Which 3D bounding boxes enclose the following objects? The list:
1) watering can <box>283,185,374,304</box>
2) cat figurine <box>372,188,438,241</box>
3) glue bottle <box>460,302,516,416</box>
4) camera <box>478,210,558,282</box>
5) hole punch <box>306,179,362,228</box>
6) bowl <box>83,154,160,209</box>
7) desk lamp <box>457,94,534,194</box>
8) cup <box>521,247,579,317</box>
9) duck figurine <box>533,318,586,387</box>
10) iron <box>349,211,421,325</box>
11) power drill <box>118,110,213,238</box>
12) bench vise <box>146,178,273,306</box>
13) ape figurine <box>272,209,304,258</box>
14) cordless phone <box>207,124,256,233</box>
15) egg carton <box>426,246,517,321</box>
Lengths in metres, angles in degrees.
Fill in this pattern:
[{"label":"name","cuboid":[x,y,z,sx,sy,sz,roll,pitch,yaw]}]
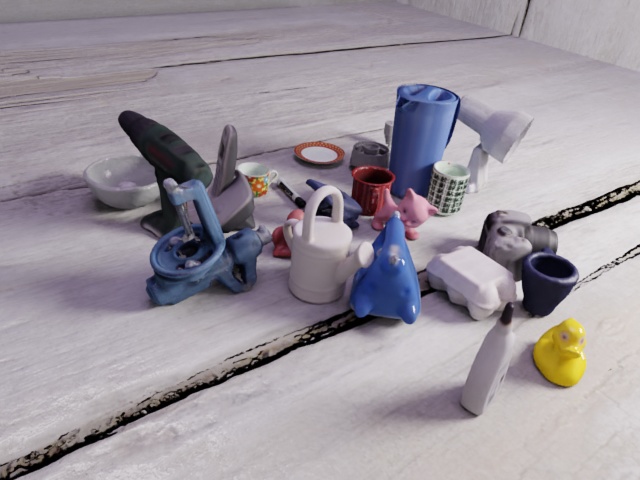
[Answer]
[{"label":"watering can","cuboid":[0.010,0.003,0.946,0.172,0.194,0.101,14,33,12]},{"label":"cat figurine","cuboid":[0.168,-0.058,1.139,0.067,0.118,0.127,-20,40,-34]},{"label":"glue bottle","cuboid":[0.234,0.152,0.767,0.037,0.173,0.078,27,38,30]},{"label":"camera","cuboid":[0.384,0.004,1.093,0.136,0.101,0.143,7,32,2]},{"label":"hole punch","cuboid":[0.027,-0.078,1.171,0.101,0.091,0.108,-13,37,-27]},{"label":"bowl","cuboid":[-0.390,-0.110,1.168,0.167,0.075,0.167,4,32,-3]},{"label":"desk lamp","cuboid":[0.372,-0.221,1.340,0.202,0.214,0.118,23,36,25]},{"label":"cup","cuboid":[0.384,0.074,0.988,0.091,0.095,0.118,11,33,8]},{"label":"duck figurine","cuboid":[0.371,0.156,0.866,0.077,0.086,0.104,11,33,9]},{"label":"iron","cuboid":[0.120,0.025,0.978,0.118,0.141,0.258,8,32,3]},{"label":"power drill","cuboid":[-0.292,-0.114,1.065,0.228,0.208,0.076,26,38,29]},{"label":"bench vise","cuboid":[-0.182,-0.012,0.914,0.121,0.220,0.208,29,39,32]},{"label":"ape figurine","cuboid":[-0.047,-0.015,1.059,0.077,0.092,0.076,30,39,33]},{"label":"cordless phone","cuboid":[-0.177,-0.120,1.115,0.094,0.185,0.147,-8,35,-21]},{"label":"egg carton","cuboid":[0.263,0.071,0.997,0.107,0.069,0.149,-18,40,-33]}]
